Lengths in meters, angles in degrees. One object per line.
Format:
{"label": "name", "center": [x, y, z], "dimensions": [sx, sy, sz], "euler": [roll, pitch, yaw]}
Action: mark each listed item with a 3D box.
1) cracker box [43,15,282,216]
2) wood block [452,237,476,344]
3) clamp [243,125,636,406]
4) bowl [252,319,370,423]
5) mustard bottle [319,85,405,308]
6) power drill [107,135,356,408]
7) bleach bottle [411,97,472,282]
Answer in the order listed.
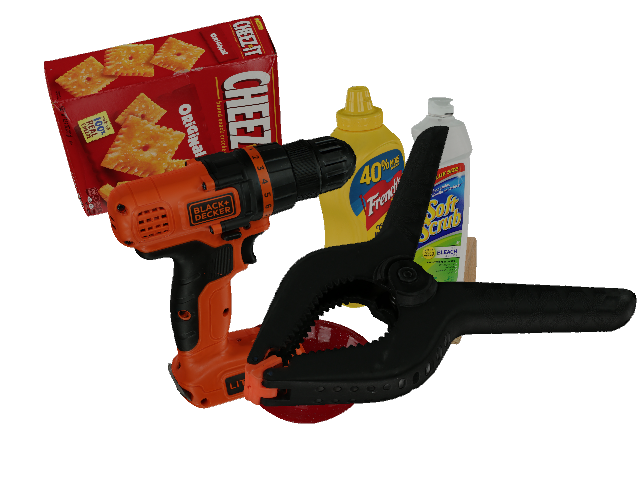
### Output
{"label": "cracker box", "center": [-0.148, -0.118, 1.055], "dimensions": [0.213, 0.072, 0.164], "euler": [-14, -38, -10]}
{"label": "wood block", "center": [0.181, 0.070, 1.621], "dimensions": [0.091, 0.090, 0.206], "euler": [3, 22, 13]}
{"label": "clamp", "center": [0.042, 0.020, 0.575], "dimensions": [0.209, 0.165, 0.036], "euler": [-23, -34, -22]}
{"label": "bowl", "center": [-0.017, 0.149, 1.158], "dimensions": [0.162, 0.055, 0.162], "euler": [3, 29, -2]}
{"label": "mustard bottle", "center": [0.039, -0.043, 0.954], "dimensions": [0.058, 0.192, 0.096], "euler": [15, 28, 41]}
{"label": "power drill", "center": [-0.054, 0.021, 0.790], "dimensions": [0.184, 0.188, 0.057], "euler": [-15, 28, -16]}
{"label": "bleach bottle", "center": [0.133, -0.049, 1.310], "dimensions": [0.102, 0.251, 0.068], "euler": [-4, 17, -17]}
